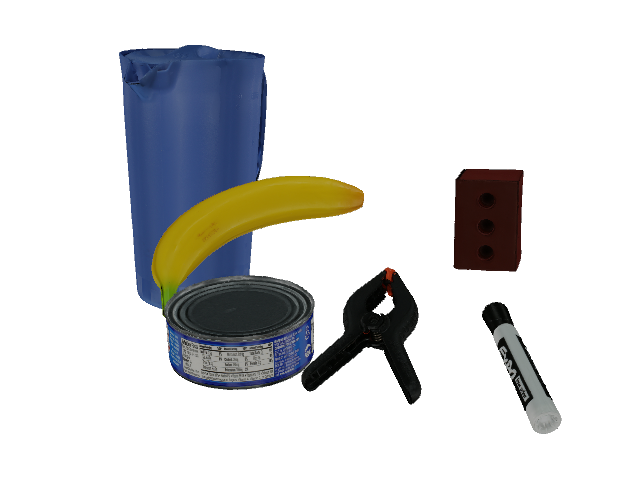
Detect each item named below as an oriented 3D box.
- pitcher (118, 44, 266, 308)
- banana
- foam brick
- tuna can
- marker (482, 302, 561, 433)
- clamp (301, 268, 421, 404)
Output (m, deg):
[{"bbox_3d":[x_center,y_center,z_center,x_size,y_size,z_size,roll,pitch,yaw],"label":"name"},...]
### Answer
[{"bbox_3d":[-0.114,-0.063,1.015,0.149,0.243,0.145,-2,15,-13],"label":"pitcher"},{"bbox_3d":[-0.058,-0.011,0.824,0.197,0.070,0.037,-31,-12,-27],"label":"banana"},{"bbox_3d":[0.139,-0.017,0.883,0.053,0.078,0.051,2,15,14],"label":"foam brick"},{"bbox_3d":[-0.046,0.052,0.613,0.086,0.034,0.086,-1,21,0],"label":"tuna can"},{"bbox_3d":[0.131,0.080,0.710,0.020,0.020,0.121,0,33,-10],"label":"marker"},{"bbox_3d":[0.065,0.100,1.098,0.120,0.171,0.039,16,-39,17],"label":"clamp"}]
